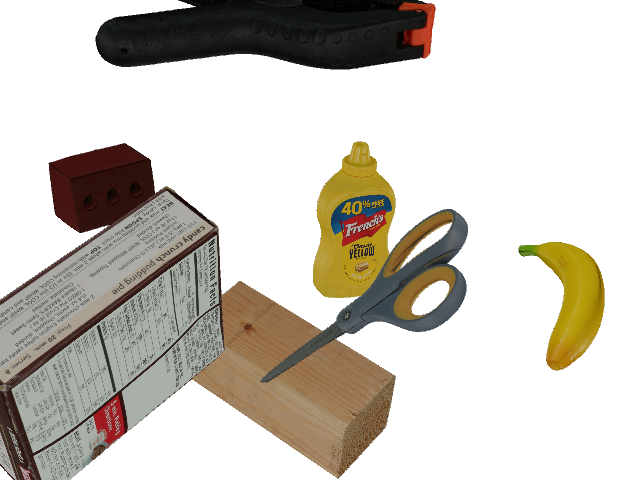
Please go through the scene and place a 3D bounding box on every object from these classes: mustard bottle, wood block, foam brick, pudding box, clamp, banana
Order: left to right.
[{"bbox_3d":[-0.194,-0.048,0.950,0.078,0.053,0.051,-20,32,-29],"label":"foam brick"},{"bbox_3d":[-0.091,0.043,0.447,0.039,0.090,0.113,34,56,25],"label":"pudding box"},{"bbox_3d":[-0.030,-0.114,0.558,0.171,0.039,0.120,9,40,14],"label":"clamp"},{"bbox_3d":[-0.034,0.142,1.121,0.206,0.090,0.090,30,48,24],"label":"wood block"},{"bbox_3d":[0.042,-0.027,1.280,0.096,0.192,0.058,-8,29,-20],"label":"mustard bottle"},{"bbox_3d":[0.235,0.053,1.008,0.070,0.037,0.197,-28,25,17],"label":"banana"}]

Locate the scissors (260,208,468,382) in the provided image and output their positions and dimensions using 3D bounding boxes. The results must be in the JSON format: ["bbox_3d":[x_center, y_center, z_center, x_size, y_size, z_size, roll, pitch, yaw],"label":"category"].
[{"bbox_3d":[0.031,0.061,0.737,0.016,0.202,0.096,33,20,-29],"label":"scissors"}]
